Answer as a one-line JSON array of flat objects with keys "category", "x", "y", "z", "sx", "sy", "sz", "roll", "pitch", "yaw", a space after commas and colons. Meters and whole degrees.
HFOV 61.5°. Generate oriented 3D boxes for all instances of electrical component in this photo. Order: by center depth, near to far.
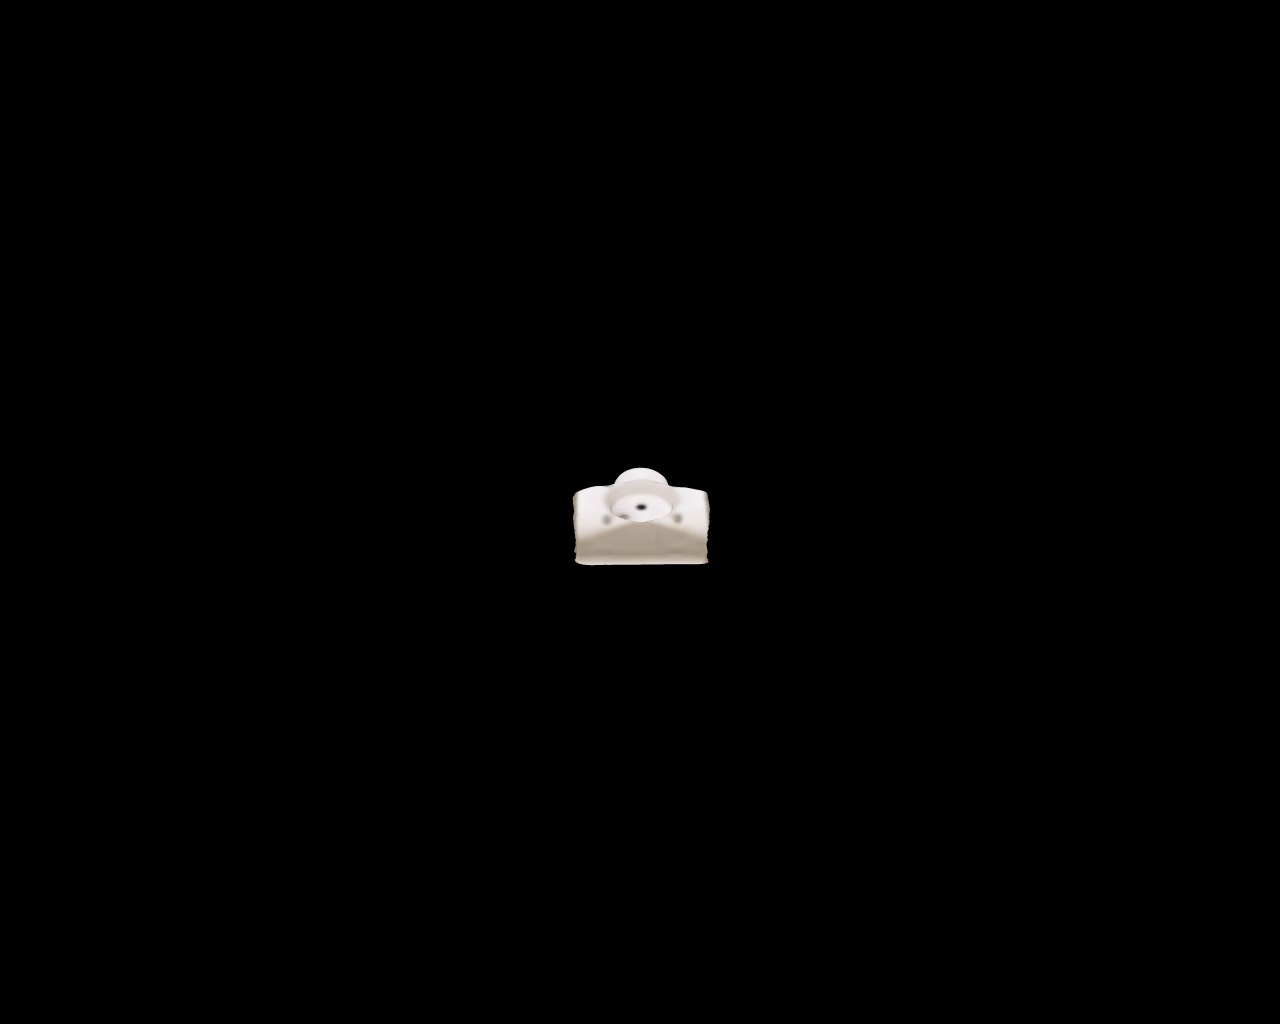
[{"category": "electrical component", "x": 0.001, "y": -0.003, "z": 0.650, "sx": 0.077, "sy": 0.044, "sz": 0.079, "roll": 0, "pitch": 39, "yaw": 0}]
